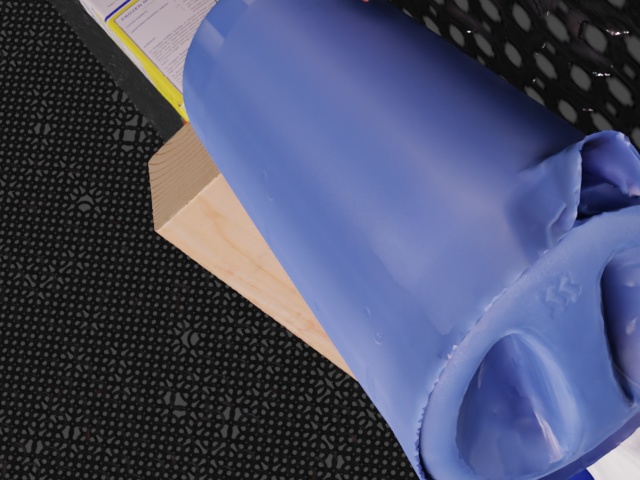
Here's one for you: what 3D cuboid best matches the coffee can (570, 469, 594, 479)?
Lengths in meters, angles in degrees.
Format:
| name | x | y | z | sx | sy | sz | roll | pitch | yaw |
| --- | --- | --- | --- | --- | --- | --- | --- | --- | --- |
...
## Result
| name | x | y | z | sx | sy | sz | roll | pitch | yaw |
| --- | --- | --- | --- | --- | --- | --- | --- | --- | --- |
| coffee can | 0.130 | 0.149 | 0.688 | 0.102 | 0.103 | 0.140 | 58 | -176 | -46 |

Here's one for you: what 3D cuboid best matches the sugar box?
| name | x | y | z | sx | sy | sz | roll | pitch | yaw |
| --- | --- | --- | --- | --- | --- | --- | --- | --- | --- |
| sugar box | -0.095 | -0.154 | 0.745 | 0.176 | 0.093 | 0.048 | 48 | 172 | 37 |

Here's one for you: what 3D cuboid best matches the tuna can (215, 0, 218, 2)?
| name | x | y | z | sx | sy | sz | roll | pitch | yaw |
| --- | --- | --- | --- | --- | --- | --- | --- | --- | --- |
| tuna can | -0.046 | -0.159 | 0.635 | 0.086 | 0.033 | 0.086 | 51 | 174 | 7 |

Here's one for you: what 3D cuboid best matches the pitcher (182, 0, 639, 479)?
| name | x | y | z | sx | sy | sz | roll | pitch | yaw |
| --- | --- | --- | --- | --- | --- | --- | --- | --- | --- |
| pitcher | 0.034 | -0.012 | 0.447 | 0.144 | 0.149 | 0.243 | 32 | -167 | -45 |

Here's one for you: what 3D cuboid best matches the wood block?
| name | x | y | z | sx | sy | sz | roll | pitch | yaw |
| --- | --- | --- | --- | --- | --- | --- | --- | --- | --- |
| wood block | -0.004 | 0.000 | 0.699 | 0.205 | 0.090 | 0.091 | 40 | -161 | -30 |

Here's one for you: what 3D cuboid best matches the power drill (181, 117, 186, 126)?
| name | x | y | z | sx | sy | sz | roll | pitch | yaw |
| --- | --- | --- | --- | --- | --- | --- | --- | --- | --- |
| power drill | -0.069 | -0.108 | 0.856 | 0.184 | 0.057 | 0.188 | 56 | 164 | 25 |
